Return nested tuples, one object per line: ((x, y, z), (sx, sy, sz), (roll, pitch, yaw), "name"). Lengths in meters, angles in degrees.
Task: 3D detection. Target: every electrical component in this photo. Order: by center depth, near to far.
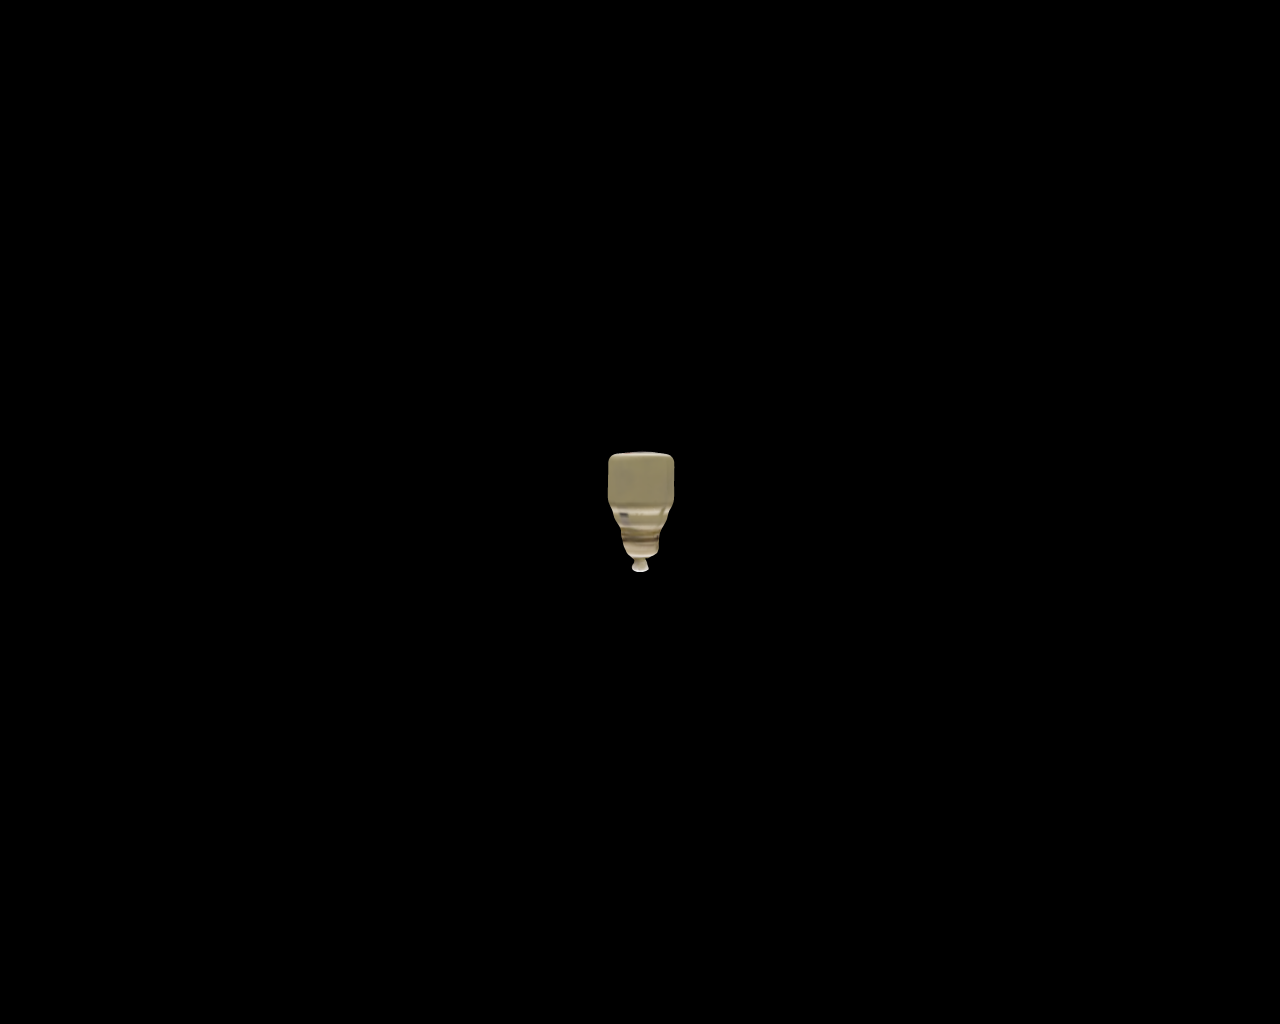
((0.001, -0.003, 0.650), (0.040, 0.078, 0.040), (0, 4, 0), "electrical component")
